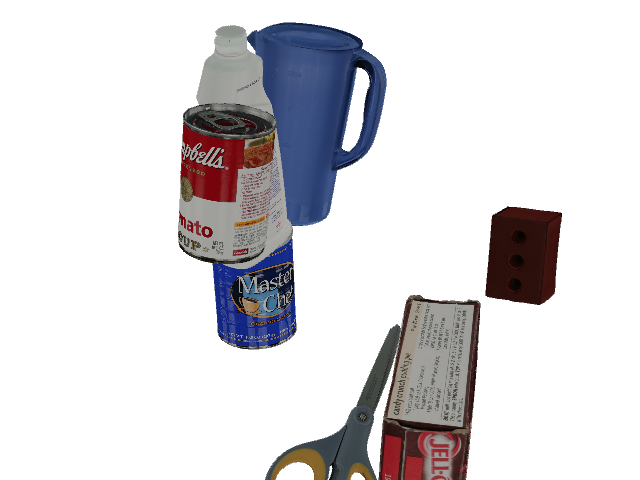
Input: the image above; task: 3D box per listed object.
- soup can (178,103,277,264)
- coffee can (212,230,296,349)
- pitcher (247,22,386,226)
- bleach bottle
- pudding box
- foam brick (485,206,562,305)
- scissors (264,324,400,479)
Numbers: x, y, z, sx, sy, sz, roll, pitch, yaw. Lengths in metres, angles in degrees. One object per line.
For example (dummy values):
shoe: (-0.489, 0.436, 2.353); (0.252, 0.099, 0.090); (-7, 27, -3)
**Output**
soup can: (-0.070, -0.042, 0.786); (0.068, 0.102, 0.068); (5, 26, -3)
coffee can: (-0.083, 0.050, 1.335); (0.103, 0.140, 0.103); (-2, 26, 1)
pitcher: (-0.018, -0.143, 1.342); (0.144, 0.243, 0.149); (-3, 26, -22)
bleach bottle: (-0.079, -0.098, 1.082); (0.068, 0.251, 0.102); (19, 39, 26)
pudding box: (0.047, 0.088, 0.471); (0.039, 0.090, 0.113); (7, 25, 6)
foam brick: (0.183, 0.013, 0.958); (0.053, 0.078, 0.051); (8, 16, 25)
scissors: (0.011, 0.140, 0.814); (0.096, 0.201, 0.016); (13, -38, -8)
